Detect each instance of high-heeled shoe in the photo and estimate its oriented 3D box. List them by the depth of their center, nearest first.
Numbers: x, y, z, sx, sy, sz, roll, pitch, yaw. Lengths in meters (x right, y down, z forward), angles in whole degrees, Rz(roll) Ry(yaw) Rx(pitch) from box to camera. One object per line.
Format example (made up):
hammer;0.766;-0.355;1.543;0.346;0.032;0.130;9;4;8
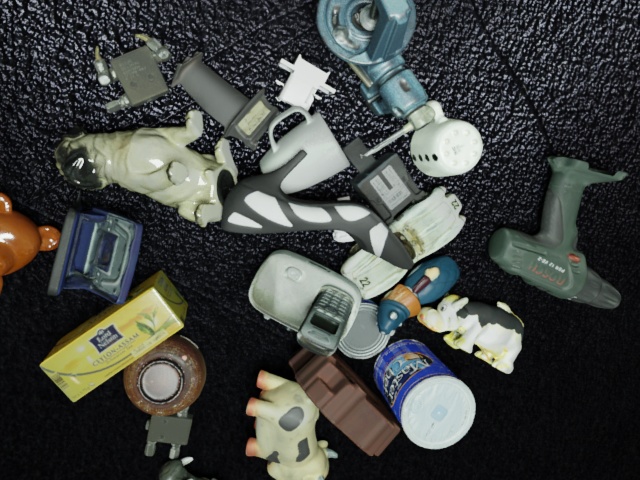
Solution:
high-heeled shoe;-0.001;-0.002;0.692;0.248;0.086;0.145;42;95;-14

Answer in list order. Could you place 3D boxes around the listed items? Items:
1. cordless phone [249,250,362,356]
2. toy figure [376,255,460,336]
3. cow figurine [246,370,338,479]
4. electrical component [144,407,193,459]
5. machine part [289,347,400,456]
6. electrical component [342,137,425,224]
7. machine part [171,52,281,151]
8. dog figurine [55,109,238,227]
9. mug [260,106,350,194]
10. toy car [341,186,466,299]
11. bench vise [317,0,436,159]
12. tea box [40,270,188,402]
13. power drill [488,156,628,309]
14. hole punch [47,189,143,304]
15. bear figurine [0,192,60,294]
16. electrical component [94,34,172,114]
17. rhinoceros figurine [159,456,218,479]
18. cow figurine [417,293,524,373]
cordless phone;-0.029;0.089;0.684;0.147;0.184;0.088;26;104;3
toy figure;0.135;0.080;0.774;0.154;0.058;0.064;-33;122;-22
cow figurine;-0.038;0.282;0.766;0.127;0.085;0.194;11;124;10
electrical component;-0.220;0.270;0.778;0.063;0.021;0.094;13;98;-12
machine part;0.034;0.210;0.739;0.056;0.179;0.179;-44;104;-3
electrical component;0.083;-0.090;0.755;0.075;0.048;0.119;-36;106;-3
machine part;-0.123;-0.183;0.697;0.139;0.039;0.084;35;69;-10
dog figurine;-0.218;-0.081;0.694;0.191;0.121;0.172;0;141;23
mug;-0.030;-0.114;0.708;0.107;0.081;0.109;-33;129;7
toy car;0.121;0.004;0.773;0.202;0.056;0.073;-38;104;-1
bench vise;0.073;-0.236;0.639;0.129;0.240;0.223;-22;87;-2
tea box;-0.263;0.121;0.705;0.170;0.098;0.068;-36;105;-4
power drill;0.382;-0.014;0.812;0.232;0.086;0.207;15;105;-10
hole punch;-0.282;0.015;0.675;0.092;0.116;0.142;10;96;-26
bear figurine;-0.420;0.048;0.652;0.196;0.132;0.120;-39;127;3
electrical component;-0.233;-0.211;0.677;0.102;0.045;0.078;-19;101;-6
rhinoceros figurine;-0.175;0.403;0.783;0.112;0.073;0.190;-35;104;-1
cow figurine;0.231;0.123;0.808;0.167;0.068;0.098;30;88;-17
